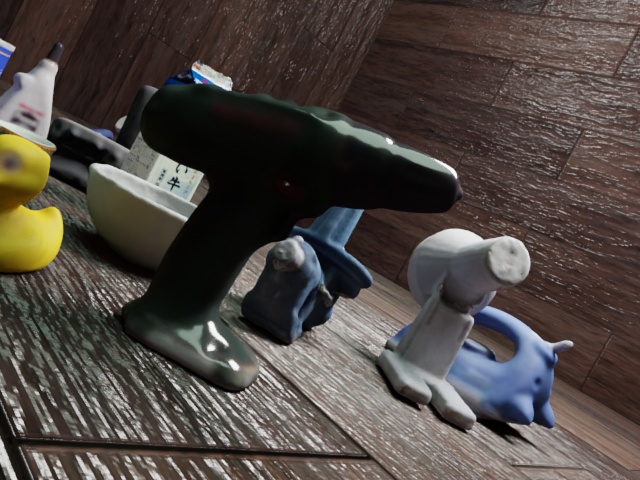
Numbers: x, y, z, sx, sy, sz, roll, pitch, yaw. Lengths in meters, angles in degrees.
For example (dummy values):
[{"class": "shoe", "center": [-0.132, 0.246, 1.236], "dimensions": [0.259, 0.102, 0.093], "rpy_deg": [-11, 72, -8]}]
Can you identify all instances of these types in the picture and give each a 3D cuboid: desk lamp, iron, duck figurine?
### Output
[{"class": "desk lamp", "center": [0.166, 0.088, 0.704], "dimensions": [0.118, 0.213, 0.203], "rpy_deg": [28, 2, -7]}, {"class": "iron", "center": [0.212, 0.149, 0.795], "dimensions": [0.257, 0.141, 0.119], "rpy_deg": [30, 3, 43]}, {"class": "duck figurine", "center": [-0.218, -0.029, 0.398], "dimensions": [0.077, 0.086, 0.105], "rpy_deg": [29, 3, 22]}]

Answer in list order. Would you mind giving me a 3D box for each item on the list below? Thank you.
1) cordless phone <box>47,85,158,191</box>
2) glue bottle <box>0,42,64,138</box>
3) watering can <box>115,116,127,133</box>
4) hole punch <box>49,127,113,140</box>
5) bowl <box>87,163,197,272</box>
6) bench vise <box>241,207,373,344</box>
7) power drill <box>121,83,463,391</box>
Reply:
[{"class": "cordless phone", "center": [-0.320, -0.163, 0.868], "dimensions": [0.148, 0.185, 0.094], "rpy_deg": [27, 2, -14]}, {"class": "glue bottle", "center": [-0.389, -0.188, 0.771], "dimensions": [0.037, 0.173, 0.078], "rpy_deg": [30, 3, 36]}, {"class": "watering can", "center": [-0.329, -0.186, 1.135], "dimensions": [0.101, 0.194, 0.173], "rpy_deg": [28, 2, 10]}, {"class": "hole punch", "center": [-0.412, -0.163, 0.960], "dimensions": [0.101, 0.091, 0.108], "rpy_deg": [27, 2, -12]}, {"class": "bowl", "center": [-0.177, -0.011, 0.609], "dimensions": [0.167, 0.075, 0.167], "rpy_deg": [28, 2, -1]}, {"class": "bench vise", "center": [0.016, 0.008, 0.638], "dimensions": [0.121, 0.220, 0.207], "rpy_deg": [28, 2, -1]}, {"class": "power drill", "center": [-0.042, -0.006, 0.417], "dimensions": [0.229, 0.208, 0.076], "rpy_deg": [28, 2, 5]}]
